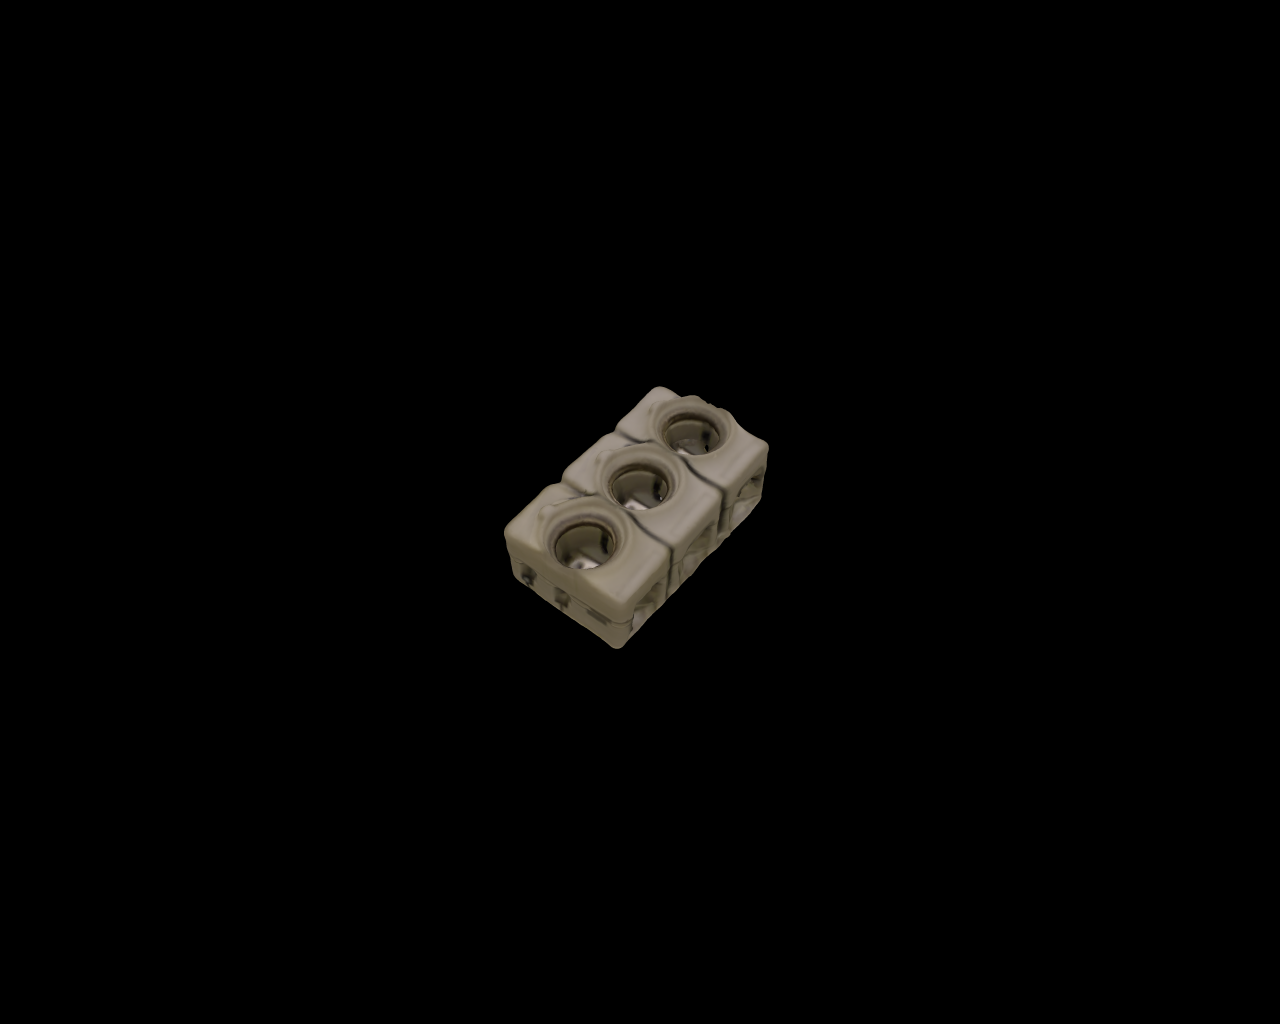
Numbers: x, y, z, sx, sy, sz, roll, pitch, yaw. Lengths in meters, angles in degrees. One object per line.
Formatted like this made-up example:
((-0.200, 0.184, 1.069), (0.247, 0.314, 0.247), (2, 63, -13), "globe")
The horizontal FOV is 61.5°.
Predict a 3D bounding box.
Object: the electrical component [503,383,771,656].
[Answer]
((0.001, -0.003, 0.650), (0.089, 0.150, 0.061), (32, -32, 22), "electrical component")
